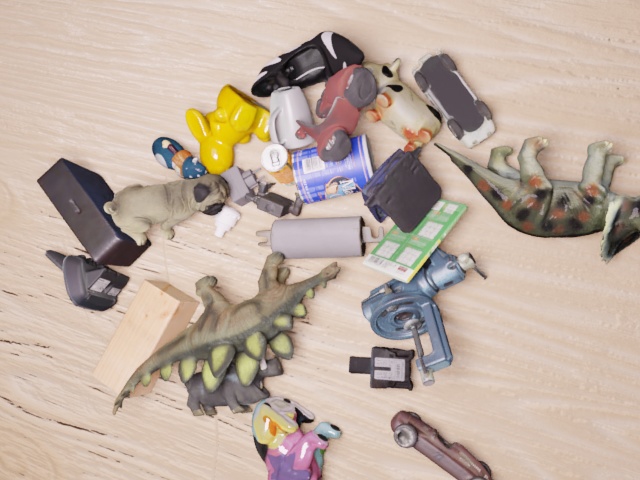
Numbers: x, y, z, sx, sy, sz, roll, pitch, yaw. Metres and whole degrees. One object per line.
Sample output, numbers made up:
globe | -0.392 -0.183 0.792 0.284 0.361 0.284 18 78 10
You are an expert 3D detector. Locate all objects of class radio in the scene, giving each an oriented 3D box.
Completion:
radio | -0.451 -0.052 1.088 0.073 0.131 0.230 -41 75 5

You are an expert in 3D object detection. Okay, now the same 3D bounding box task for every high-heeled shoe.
high-heeled shoe | -0.033 -0.316 1.009 0.145 0.086 0.249 -40 29 -16

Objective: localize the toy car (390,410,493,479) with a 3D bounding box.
toy car | 0.208 0.351 0.889 0.202 0.089 0.053 32 94 17

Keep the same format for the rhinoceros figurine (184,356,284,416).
rhinoceros figurine | -0.159 0.268 1.004 0.190 0.073 0.112 -16 68 12

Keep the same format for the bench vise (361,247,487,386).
bench vise | 0.176 0.123 0.895 0.224 0.128 0.241 -23 43 16

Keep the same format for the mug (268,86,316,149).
mug | -0.064 -0.231 1.017 0.081 0.109 0.107 9 120 38

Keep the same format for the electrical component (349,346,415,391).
electrical component | 0.108 0.224 0.955 0.119 0.047 0.074 5 82 12

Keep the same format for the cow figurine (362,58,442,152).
cow figurine | 0.144 -0.259 0.995 0.195 0.085 0.127 42 51 4

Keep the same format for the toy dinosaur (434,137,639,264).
toy dinosaur | 0.390 -0.067 0.904 0.405 0.131 0.192 5 82 20

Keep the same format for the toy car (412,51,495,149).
toy car | 0.246 -0.262 0.995 0.073 0.056 0.202 -34 74 12

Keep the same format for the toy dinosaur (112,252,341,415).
toy dinosaur | -0.169 0.161 0.964 0.472 0.105 0.199 -26 52 7

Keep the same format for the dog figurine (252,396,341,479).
dog figurine | -0.066 0.410 0.939 0.192 0.108 0.219 25 90 15

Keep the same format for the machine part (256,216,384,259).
machine part | -0.002 -0.003 1.002 0.243 0.079 0.079 -2 81 12

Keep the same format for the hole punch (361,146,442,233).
hole punch | 0.133 -0.090 0.950 0.142 0.092 0.115 -46 119 -7

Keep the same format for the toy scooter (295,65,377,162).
toy scooter | 0.018 -0.224 0.953 0.135 0.075 0.184 12 78 47

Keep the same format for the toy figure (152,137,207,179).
toy figure | -0.285 -0.159 1.088 0.155 0.064 0.057 36 96 34

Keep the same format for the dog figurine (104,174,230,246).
dog figurine | -0.286 -0.078 1.014 0.191 0.172 0.121 -23 86 36

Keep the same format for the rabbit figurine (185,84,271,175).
rabbit figurine | -0.193 -0.213 1.065 0.162 0.122 0.173 34 109 18

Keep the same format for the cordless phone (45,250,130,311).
cordless phone | -0.492 0.059 1.071 0.184 0.146 0.088 31 82 13

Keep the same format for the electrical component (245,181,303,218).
electrical component | -0.084 -0.079 1.039 0.102 0.078 0.045 25 108 17
